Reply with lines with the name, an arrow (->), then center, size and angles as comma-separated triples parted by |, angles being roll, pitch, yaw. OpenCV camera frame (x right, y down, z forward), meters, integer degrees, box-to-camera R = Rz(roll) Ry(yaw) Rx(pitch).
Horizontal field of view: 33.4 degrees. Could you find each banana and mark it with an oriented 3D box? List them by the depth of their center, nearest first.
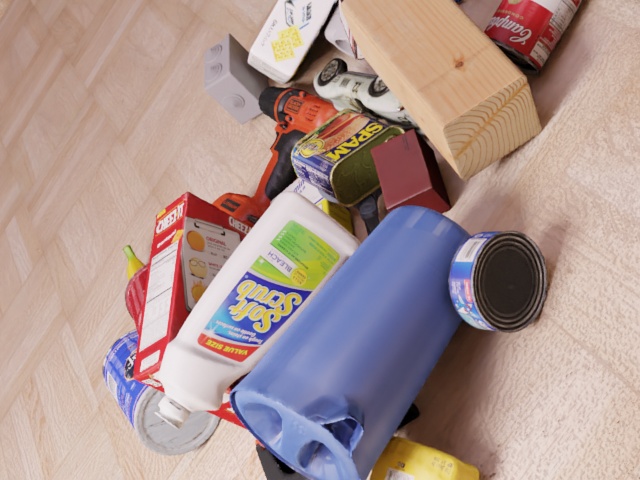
banana -> -0.234, 0.058, 1.438 | 0.037, 0.069, 0.198 | -36, 21, -13

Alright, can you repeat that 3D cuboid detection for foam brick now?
foam brick -> 0.091, -0.061, 1.070 | 0.053, 0.051, 0.078 | -24, 55, 19

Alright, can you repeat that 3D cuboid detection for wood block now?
wood block -> 0.114, -0.169, 1.035 | 0.091, 0.090, 0.206 | -33, 53, 1

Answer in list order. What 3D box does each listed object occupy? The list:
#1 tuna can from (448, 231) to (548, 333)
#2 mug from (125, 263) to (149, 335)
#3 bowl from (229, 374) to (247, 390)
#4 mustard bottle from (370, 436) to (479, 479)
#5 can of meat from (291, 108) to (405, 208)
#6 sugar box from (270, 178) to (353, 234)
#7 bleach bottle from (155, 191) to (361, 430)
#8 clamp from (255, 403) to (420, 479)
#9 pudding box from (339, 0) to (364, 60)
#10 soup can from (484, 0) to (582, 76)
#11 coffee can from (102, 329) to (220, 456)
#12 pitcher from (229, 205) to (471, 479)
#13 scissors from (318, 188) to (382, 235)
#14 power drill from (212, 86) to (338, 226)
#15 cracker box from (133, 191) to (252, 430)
tuna can -> 0.150, 0.035, 0.902 | 0.034, 0.086, 0.086 | 0, 66, 56
mug -> -0.164, 0.081, 1.239 | 0.081, 0.117, 0.093 | -125, 41, -64
bowl -> -0.013, 0.116, 1.070 | 0.162, 0.055, 0.162 | -20, 40, 18
mustard bottle -> 0.060, 0.263, 0.878 | 0.096, 0.058, 0.191 | 8, 72, 51
can of meat -> 0.031, -0.090, 1.135 | 0.102, 0.057, 0.084 | -36, 38, -18
sugar box -> -0.007, 0.002, 1.189 | 0.093, 0.048, 0.176 | -38, 35, 30
bleach bottle -> -0.069, 0.078, 1.041 | 0.250, 0.102, 0.068 | -55, 15, -14
clamp -> 0.008, 0.207, 1.015 | 0.210, 0.036, 0.164 | 18, 80, 58
pudding box -> 0.084, -0.248, 1.202 | 0.113, 0.039, 0.090 | -12, 41, -3
soup can -> 0.208, -0.220, 1.036 | 0.102, 0.068, 0.069 | -59, 32, 1
coffee can -> -0.187, 0.175, 1.252 | 0.103, 0.102, 0.140 | -59, 32, 2
pitcher -> 0.037, 0.088, 0.933 | 0.149, 0.145, 0.242 | 24, 60, 28
scissors -> 0.034, -0.031, 1.122 | 0.096, 0.016, 0.201 | -7, 40, 17
power drill -> -0.061, -0.103, 1.331 | 0.187, 0.057, 0.185 | -61, 32, 0
cracker box -> -0.110, 0.079, 1.161 | 0.072, 0.164, 0.213 | -31, 43, 36
